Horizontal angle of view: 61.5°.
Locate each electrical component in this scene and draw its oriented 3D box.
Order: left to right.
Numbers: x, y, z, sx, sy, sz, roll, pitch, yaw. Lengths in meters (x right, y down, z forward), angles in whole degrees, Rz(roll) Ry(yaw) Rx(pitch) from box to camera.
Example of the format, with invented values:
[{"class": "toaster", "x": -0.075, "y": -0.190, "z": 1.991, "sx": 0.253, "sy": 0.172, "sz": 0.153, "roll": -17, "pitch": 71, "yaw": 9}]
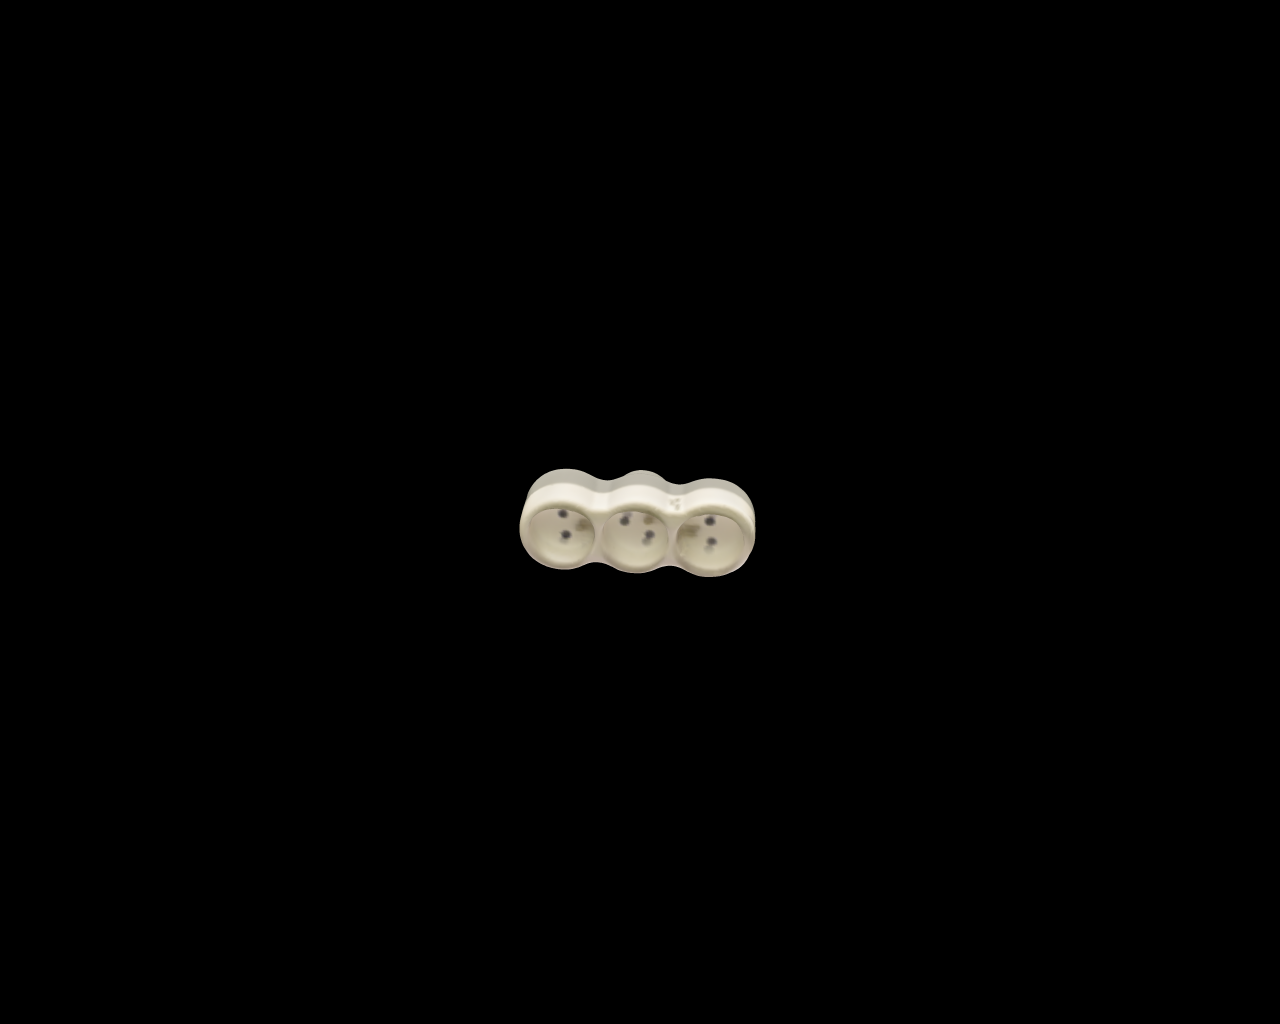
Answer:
[{"class": "electrical component", "x": 0.001, "y": -0.003, "z": 0.650, "sx": 0.138, "sy": 0.052, "sz": 0.074, "roll": 3, "pitch": 32, "yaw": 5}]
